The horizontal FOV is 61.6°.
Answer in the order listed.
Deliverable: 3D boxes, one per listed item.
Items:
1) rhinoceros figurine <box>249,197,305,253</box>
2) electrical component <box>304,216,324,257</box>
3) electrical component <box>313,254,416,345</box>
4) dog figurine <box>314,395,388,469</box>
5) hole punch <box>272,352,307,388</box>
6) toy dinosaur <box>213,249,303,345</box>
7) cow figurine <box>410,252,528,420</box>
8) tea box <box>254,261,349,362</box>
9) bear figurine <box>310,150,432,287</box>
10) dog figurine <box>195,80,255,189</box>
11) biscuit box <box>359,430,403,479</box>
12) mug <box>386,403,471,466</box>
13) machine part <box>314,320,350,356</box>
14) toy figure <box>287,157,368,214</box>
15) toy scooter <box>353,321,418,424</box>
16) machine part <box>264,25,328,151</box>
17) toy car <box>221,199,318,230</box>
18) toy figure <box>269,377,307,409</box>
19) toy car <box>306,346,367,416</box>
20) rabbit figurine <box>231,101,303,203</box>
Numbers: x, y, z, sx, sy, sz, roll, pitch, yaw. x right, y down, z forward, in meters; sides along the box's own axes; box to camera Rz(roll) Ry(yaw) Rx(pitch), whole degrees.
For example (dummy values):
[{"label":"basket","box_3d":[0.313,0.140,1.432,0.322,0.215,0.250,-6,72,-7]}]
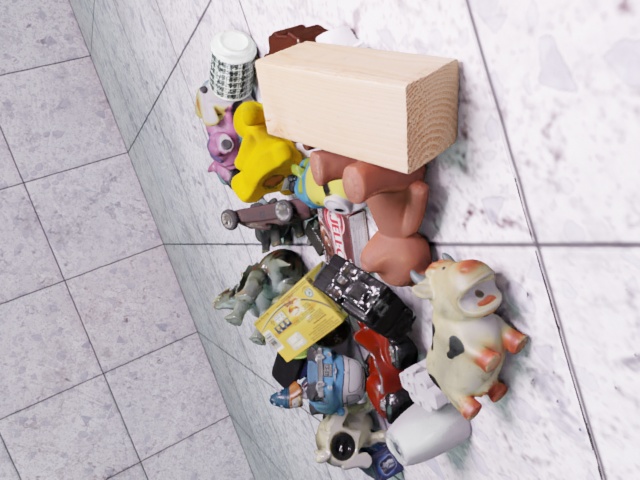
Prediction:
[{"label":"rhinoceros figurine","box_3d":[-0.101,-0.035,1.081,0.190,0.073,0.112,-8,105,66]},{"label":"electrical component","box_3d":[-0.002,-0.003,0.957,0.063,0.021,0.094,59,155,18]},{"label":"electrical component","box_3d":[0.056,0.079,0.757,0.134,0.058,0.114,30,169,43]},{"label":"dog figurine","box_3d":[0.032,0.369,1.041,0.190,0.172,0.121,-31,71,60]},{"label":"hole punch","box_3d":[-0.043,0.285,1.252,0.142,0.092,0.115,27,104,61]},{"label":"toy dinosaur","box_3d":[-0.101,0.087,1.124,0.131,0.192,0.404,30,140,-14]},{"label":"cow figurine","box_3d":[0.163,0.100,0.615,0.127,0.085,0.194,39,145,38]},{"label":"tea box","box_3d":[-0.026,0.124,0.915,0.098,0.068,0.169,49,128,0]},{"label":"bear figurine","box_3d":[0.072,-0.018,0.651,0.120,0.132,0.195,38,137,53]},{"label":"dog figurine","box_3d":[-0.187,-0.202,1.081,0.191,0.108,0.219,65,160,3]},{"label":"biscuit box","box_3d":[0.088,0.423,1.098,0.203,0.059,0.062,-3,107,67]},{"label":"mug","box_3d":[0.147,0.279,0.775,0.081,0.107,0.109,53,151,34]},{"label":"machine part","box_3d":[0.018,0.227,1.048,0.079,0.079,0.242,47,150,40]},{"label":"toy figure","box_3d":[0.012,-0.087,0.777,0.180,0.082,0.089,26,135,61]},{"label":"toy scooter","box_3d":[0.099,0.192,0.845,0.135,0.075,0.183,43,145,48]},{"label":"machine part","box_3d":[-0.022,-0.216,0.765,0.180,0.056,0.179,48,150,41]},{"label":"toy car","box_3d":[-0.087,-0.044,0.937,0.202,0.089,0.053,-8,100,39]},{"label":"toy figure","box_3d":[-0.032,0.318,1.144,0.058,0.154,0.064,14,122,66]},{"label":"toy car","box_3d":[0.029,0.236,0.915,0.161,0.103,0.109,89,180,-62]},{"label":"rabbit figurine","box_3d":[-0.105,-0.170,0.911,0.162,0.122,0.173,102,150,-59]}]
